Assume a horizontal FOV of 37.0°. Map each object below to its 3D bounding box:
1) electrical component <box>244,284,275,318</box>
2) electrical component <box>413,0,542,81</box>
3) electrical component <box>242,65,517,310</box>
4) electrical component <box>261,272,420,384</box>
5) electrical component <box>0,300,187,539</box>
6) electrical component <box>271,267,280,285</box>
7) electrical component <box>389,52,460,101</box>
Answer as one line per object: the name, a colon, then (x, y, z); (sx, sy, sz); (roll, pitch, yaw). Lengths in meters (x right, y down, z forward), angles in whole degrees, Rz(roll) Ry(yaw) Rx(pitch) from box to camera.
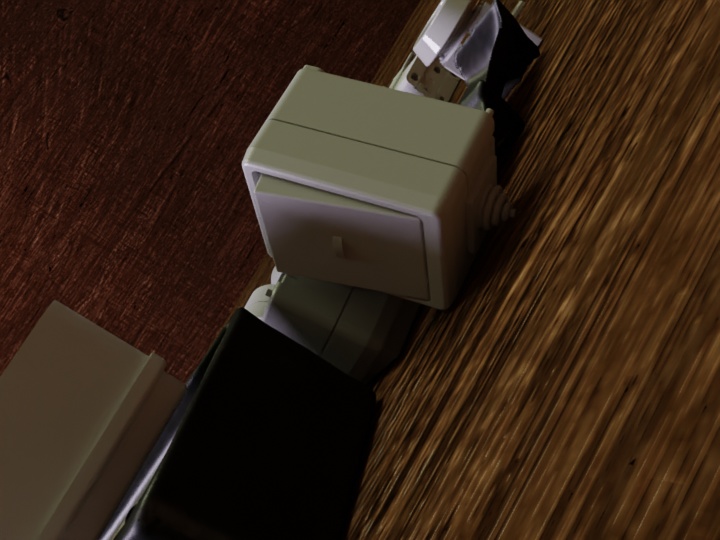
electrical component: (-0.077, 0.057, 0.822); (0.138, 0.052, 0.073); (-52, 9, 42)
electrical component: (0.064, -0.125, 0.597); (0.066, 0.055, 0.048); (-57, 7, 12)
electrical component: (0.010, -0.027, 0.409); (0.061, 0.096, 0.061); (80, -147, -53)
electrical component: (-0.011, 0.020, 0.492); (0.096, 0.061, 0.061); (117, 178, -59)
electrical component: (-0.119, 0.077, 0.392); (0.113, 0.057, 0.078); (-61, 9, -25)
electrical component: (-0.043, 0.003, 0.849); (0.045, 0.045, 0.055); (-61, 7, -20)
electrical component: (0.047, -0.141, 0.854); (0.081, 0.042, 0.064); (-63, 9, -29)
